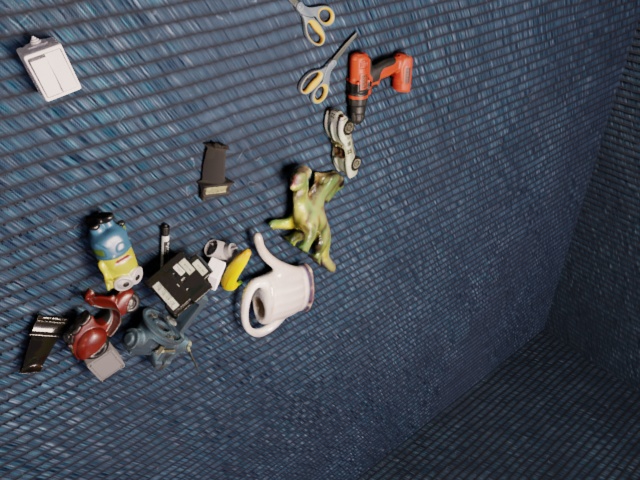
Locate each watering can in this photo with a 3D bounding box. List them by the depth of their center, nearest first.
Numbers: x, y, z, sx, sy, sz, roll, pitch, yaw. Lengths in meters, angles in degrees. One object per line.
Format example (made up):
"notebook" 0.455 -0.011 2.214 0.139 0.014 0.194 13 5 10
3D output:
"watering can" -0.111 0.116 1.403 0.226 0.105 0.340 -14 127 -37

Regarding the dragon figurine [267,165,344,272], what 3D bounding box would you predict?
"dragon figurine" 0.004 -0.070 1.398 0.244 0.123 0.405 -59 149 -5
